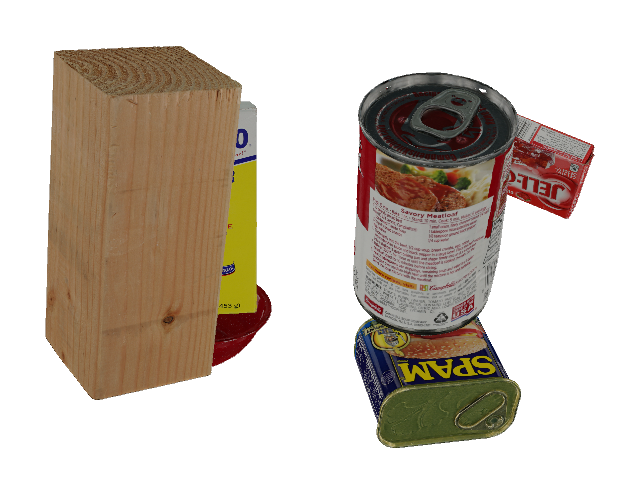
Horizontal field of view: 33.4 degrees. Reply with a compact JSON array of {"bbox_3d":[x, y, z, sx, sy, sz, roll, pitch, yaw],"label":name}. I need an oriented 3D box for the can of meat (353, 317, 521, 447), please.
[{"bbox_3d":[0.080,0.096,0.768,0.102,0.057,0.084,-4,37,-12],"label":"can of meat"}]

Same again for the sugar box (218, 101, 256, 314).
[{"bbox_3d":[-0.100,-0.027,0.893,0.093,0.176,0.048,-3,16,-11],"label":"sugar box"}]

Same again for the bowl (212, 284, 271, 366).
[{"bbox_3d":[-0.133,0.086,1.112,0.162,0.055,0.162,5,26,-3],"label":"bowl"}]

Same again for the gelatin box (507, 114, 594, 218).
[{"bbox_3d":[0.184,-0.065,0.921,0.089,0.030,0.073,25,-34,16],"label":"gelatin box"}]

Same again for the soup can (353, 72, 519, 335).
[{"bbox_3d":[0.050,-0.015,0.485,0.068,0.102,0.068,0,41,0],"label":"soup can"}]

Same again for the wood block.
[{"bbox_3d":[-0.119,-0.013,0.693,0.090,0.206,0.090,-9,30,-33],"label":"wood block"}]
